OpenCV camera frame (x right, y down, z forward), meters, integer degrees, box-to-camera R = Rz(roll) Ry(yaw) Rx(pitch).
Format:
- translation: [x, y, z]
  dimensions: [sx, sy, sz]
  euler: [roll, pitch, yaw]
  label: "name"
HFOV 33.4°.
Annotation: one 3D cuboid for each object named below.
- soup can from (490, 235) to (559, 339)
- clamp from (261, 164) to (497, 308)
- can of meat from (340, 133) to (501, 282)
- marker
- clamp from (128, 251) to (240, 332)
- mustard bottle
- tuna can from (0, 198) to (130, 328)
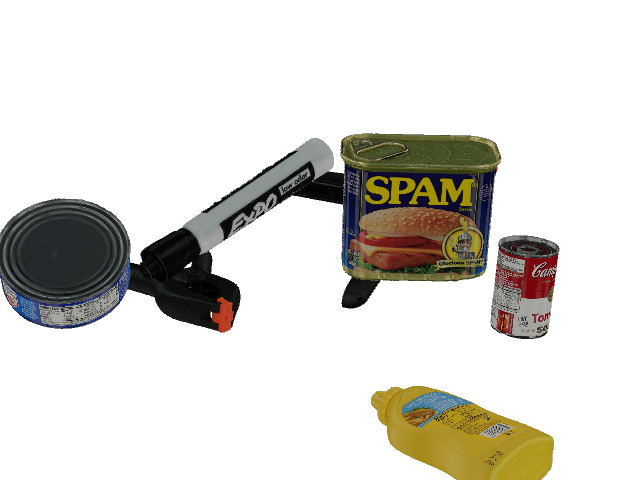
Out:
- translation: [0.231, 0.053, 1.214]
  dimensions: [0.068, 0.102, 0.068]
  euler: [3, 19, -1]
  label: "soup can"
- translation: [0.069, -0.023, 0.934]
  dimensions: [0.209, 0.165, 0.036]
  euler: [-13, -38, -18]
  label: "clamp"
- translation: [0.063, -0.021, 0.701]
  dimensions: [0.102, 0.084, 0.057]
  euler: [1, 25, 1]
  label: "can of meat"
- translation: [-0.040, -0.015, 0.521]
  dimensions: [0.120, 0.020, 0.020]
  euler: [-36, 22, -33]
  label: "marker"
- translation: [-0.122, 0.042, 1.023]
  dimensions: [0.120, 0.039, 0.172]
  euler: [-18, 30, -38]
  label: "clamp"
- translation: [0.122, 0.185, 1.032]
  dimensions: [0.096, 0.058, 0.192]
  euler: [-17, 25, -40]
  label: "mustard bottle"
- translation: [-0.168, 0.015, 0.703]
  dimensions: [0.086, 0.086, 0.034]
  euler: [0, -38, -8]
  label: "tuna can"
